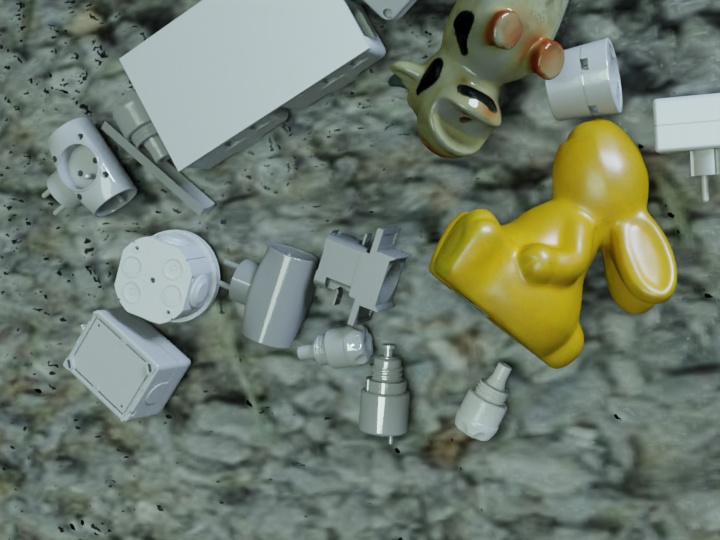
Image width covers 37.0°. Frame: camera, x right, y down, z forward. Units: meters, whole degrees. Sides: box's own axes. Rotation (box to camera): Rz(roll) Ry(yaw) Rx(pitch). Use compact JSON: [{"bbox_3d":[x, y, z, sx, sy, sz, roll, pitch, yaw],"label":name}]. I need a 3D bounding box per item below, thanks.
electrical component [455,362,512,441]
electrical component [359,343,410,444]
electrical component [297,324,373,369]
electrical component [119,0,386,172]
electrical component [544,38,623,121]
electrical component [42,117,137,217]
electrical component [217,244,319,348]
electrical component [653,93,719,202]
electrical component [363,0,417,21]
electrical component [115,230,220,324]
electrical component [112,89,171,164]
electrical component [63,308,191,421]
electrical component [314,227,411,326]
[{"bbox_3d":[0.101,0.101,0.845,0.035,0.035,0.061,28,101,14],"label":"electrical component"},{"bbox_3d":[0.021,0.099,0.869,0.040,0.040,0.078,6,96,18],"label":"electrical component"},{"bbox_3d":[-0.022,0.064,0.883,0.061,0.035,0.035,-9,92,22],"label":"electrical component"},{"bbox_3d":[-0.085,-0.171,0.869,0.186,0.060,0.105,-30,85,18],"label":"electrical component"},{"bbox_3d":[0.164,-0.138,0.793,0.047,0.055,0.055,-8,92,22],"label":"electrical component"},{"bbox_3d":[-0.246,-0.079,0.939,0.079,0.044,0.077,-37,83,18],"label":"electrical component"},{"bbox_3d":[-0.082,0.015,0.893,0.079,0.044,0.077,21,101,15],"label":"electrical component"},{"bbox_3d":[0.256,-0.087,0.770,0.083,0.047,0.075,-3,93,19],"label":"electrical component"},{"bbox_3d":[0.035,-0.252,0.800,0.078,0.057,0.113,41,123,-9],"label":"electrical component"},{"bbox_3d":[-0.164,0.007,0.916,0.080,0.051,0.080,2,95,18],"label":"electrical component"},{"bbox_3d":[-0.180,-0.121,0.914,0.043,0.043,0.062,-31,86,18],"label":"electrical component"},{"bbox_3d":[-0.204,0.076,0.934,0.096,0.061,0.061,38,106,20],"label":"electrical component"},{"bbox_3d":[0.000,0.000,0.866,0.064,0.042,0.081,21,100,17],"label":"electrical component"}]
